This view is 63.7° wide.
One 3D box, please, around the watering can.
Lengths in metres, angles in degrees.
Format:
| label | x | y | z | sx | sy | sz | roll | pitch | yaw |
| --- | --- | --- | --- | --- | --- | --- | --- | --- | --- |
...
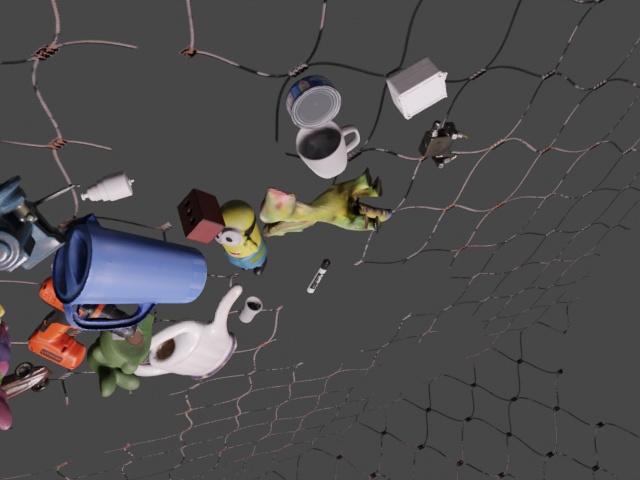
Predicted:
| label | x | y | z | sx | sy | sz | roll | pitch | yaw |
| --- | --- | --- | --- | --- | --- | --- | --- | --- | --- |
| watering can | -0.272 | 0.227 | 1.196 | 0.346 | 0.106 | 0.221 | -34 | -33 | 10 |

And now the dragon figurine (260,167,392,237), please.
| label | x | y | z | sx | sy | sz | roll | pitch | yaw |
| --- | --- | --- | --- | --- | --- | --- | --- | --- | --- |
| dragon figurine | 0.003 | -0.052 | 1.026 | 0.242 | 0.123 | 0.408 | -10 | -9 | 15 |
